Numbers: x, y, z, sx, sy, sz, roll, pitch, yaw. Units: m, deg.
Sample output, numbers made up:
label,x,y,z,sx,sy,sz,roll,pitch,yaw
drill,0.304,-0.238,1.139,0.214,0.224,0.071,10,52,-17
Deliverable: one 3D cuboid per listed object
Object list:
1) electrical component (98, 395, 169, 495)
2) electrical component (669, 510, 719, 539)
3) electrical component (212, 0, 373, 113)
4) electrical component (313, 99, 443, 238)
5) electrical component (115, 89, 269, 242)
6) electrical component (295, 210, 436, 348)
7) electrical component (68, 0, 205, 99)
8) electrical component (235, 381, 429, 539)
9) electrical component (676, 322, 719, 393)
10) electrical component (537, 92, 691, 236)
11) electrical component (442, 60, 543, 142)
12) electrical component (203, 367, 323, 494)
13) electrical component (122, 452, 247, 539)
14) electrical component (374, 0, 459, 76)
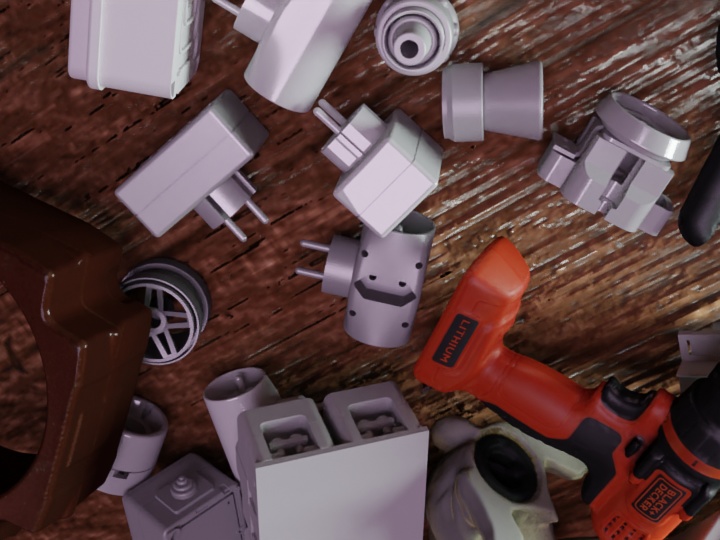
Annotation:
label,x,y,z,sx,sy,sz,roll,pitch,yaw
electrical component,-0.161,0.116,0.727,0.055,0.055,0.047,24,110,-3
electrical component,0.212,0.206,0.676,0.057,0.078,0.113,40,153,11
electrical component,-0.044,-0.141,0.604,0.079,0.044,0.077,30,114,-6
electrical component,0.004,-0.069,0.618,0.077,0.065,0.047,42,112,-11
electrical component,-0.088,-0.050,0.648,0.083,0.047,0.075,-37,104,20
electrical component,0.000,0.000,0.660,0.079,0.043,0.077,13,114,2
electrical component,-0.119,-0.158,0.589,0.057,0.078,0.113,10,114,0
electrical component,-0.019,0.166,0.695,0.105,0.060,0.186,-10,124,-16
electrical component,0.221,0.067,0.647,0.042,0.064,0.081,-1,115,31
electrical component,0.148,-0.063,0.606,0.078,0.058,0.057,27,117,-4
electrical component,0.075,-0.095,0.609,0.055,0.045,0.045,0,113,8
electrical component,-0.054,0.104,0.712,0.079,0.044,0.077,-13,111,13
electrical component,-0.118,0.171,0.727,0.061,0.062,0.096,26,133,40
electrical component,0.030,-0.127,0.591,0.048,0.062,0.048,3,114,6
